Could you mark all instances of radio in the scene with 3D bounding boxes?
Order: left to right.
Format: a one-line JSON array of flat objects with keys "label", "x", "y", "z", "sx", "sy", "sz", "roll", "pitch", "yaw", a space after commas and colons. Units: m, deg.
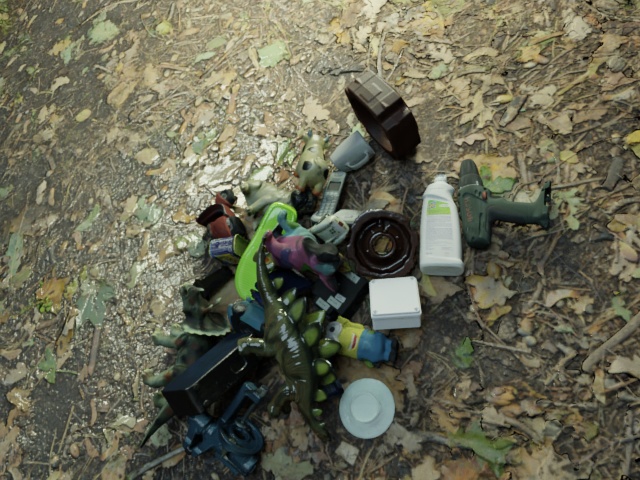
[{"label": "radio", "x": -0.241, "y": 0.306, "z": 1.250, "sx": 0.131, "sy": 0.073, "sz": 0.229, "roll": -17, "pitch": 17, "yaw": 48}]

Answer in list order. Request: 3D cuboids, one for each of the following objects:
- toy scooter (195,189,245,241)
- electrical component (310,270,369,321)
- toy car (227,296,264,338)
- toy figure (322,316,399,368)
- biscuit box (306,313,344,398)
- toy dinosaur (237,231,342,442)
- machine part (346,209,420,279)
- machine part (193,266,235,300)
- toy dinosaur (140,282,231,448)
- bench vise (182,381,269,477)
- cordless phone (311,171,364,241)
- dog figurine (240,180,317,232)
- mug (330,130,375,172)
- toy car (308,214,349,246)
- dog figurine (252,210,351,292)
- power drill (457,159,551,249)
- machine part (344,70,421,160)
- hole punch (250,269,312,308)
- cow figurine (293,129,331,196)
[{"label": "toy scooter", "x": -0.290, "y": -0.051, "z": 1.528, "sx": 0.135, "sy": 0.075, "sz": 0.184, "roll": -27, "pitch": 56, "yaw": 10}, {"label": "electrical component", "x": 0.046, "y": 0.128, "z": 1.307, "sx": 0.115, "sy": 0.058, "sz": 0.134, "roll": 37, "pitch": 86, "yaw": 34}, {"label": "toy car", "x": -0.147, "y": 0.196, "z": 1.336, "sx": 0.162, "sy": 0.109, "sz": 0.103, "roll": 21, "pitch": 47, "yaw": 26}, {"label": "toy figure", "x": 0.089, "y": 0.239, "z": 1.225, "sx": 0.180, "sy": 0.089, "sz": 0.082, "roll": 10, "pitch": 52, "yaw": 18}, {"label": "biscuit box", "x": -0.017, "y": 0.271, "z": 1.244, "sx": 0.063, "sy": 0.059, "sz": 0.203, "roll": -28, "pitch": 71, "yaw": 10}, {"label": "toy dinosaur", "x": -0.070, "y": 0.219, "z": 1.183, "sx": 0.199, "sy": 0.105, "sz": 0.471, "roll": -28, "pitch": 83, "yaw": 14}, {"label": "machine part", "x": 0.148, "y": 0.011, "z": 1.270, "sx": 0.179, "sy": 0.056, "sz": 0.179, "roll": 1, "pitch": 95, "yaw": 6}, {"label": "machine part", "x": -0.301, "y": 0.120, "z": 1.476, "sx": 0.139, "sy": 0.039, "sz": 0.084, "roll": -34, "pitch": 53, "yaw": 8}, {"label": "toy dinosaur", "x": -0.335, "y": 0.318, "z": 1.360, "sx": 0.192, "sy": 0.131, "sz": 0.404, "roll": -3, "pitch": 72, "yaw": 23}, {"label": "bench vise", "x": -0.205, "y": 0.413, "z": 1.239, "sx": 0.224, "sy": 0.128, "sz": 0.240, "roll": 40, "pitch": 104, "yaw": 25}, {"label": "cordless phone", "x": 0.067, "y": -0.094, "z": 1.387, "sx": 0.147, "sy": 0.088, "sz": 0.184, "roll": 4, "pitch": 65, "yaw": 26}, {"label": "dog figurine", "x": -0.112, "y": -0.121, "z": 1.479, "sx": 0.191, "sy": 0.121, "sz": 0.172, "roll": -18, "pitch": 62, "yaw": -1}, {"label": "mug", "x": 0.087, "y": -0.221, "z": 1.435, "sx": 0.107, "sy": 0.080, "sz": 0.110, "roll": -36, "pitch": 45, "yaw": 15}, {"label": "toy car", "x": -0.003, "y": -0.004, "z": 1.329, "sx": 0.202, "sy": 0.073, "sz": 0.056, "roll": -33, "pitch": 22, "yaw": 51}, {"label": "dog figurine", "x": -0.039, "y": 0.046, "z": 1.279, "sx": 0.219, "sy": 0.191, "sz": 0.108, "roll": 35, "pitch": 52, "yaw": 4}, {"label": "power drill", "x": 0.419, "y": -0.093, "z": 1.231, "sx": 0.208, "sy": 0.086, "sz": 0.232, "roll": 2, "pitch": 67, "yaw": 20}, {"label": "machine part", "x": 0.163, "y": -0.319, "z": 1.373, "sx": 0.087, "sy": 0.201, "sz": 0.201, "roll": -38, "pitch": 57, "yaw": 0}, {"label": "hole punch", "x": -0.092, "y": 0.124, "z": 1.310, "sx": 0.142, "sy": 0.116, "sz": 0.092, "roll": 38, "pitch": 120, "yaw": 44}, {"label": "cow figurine", "x": -0.020, "y": -0.215, "z": 1.449, "sx": 0.195, "sy": 0.085, "sz": 0.127, "roll": -101, "pitch": 34, "yaw": -59}]
